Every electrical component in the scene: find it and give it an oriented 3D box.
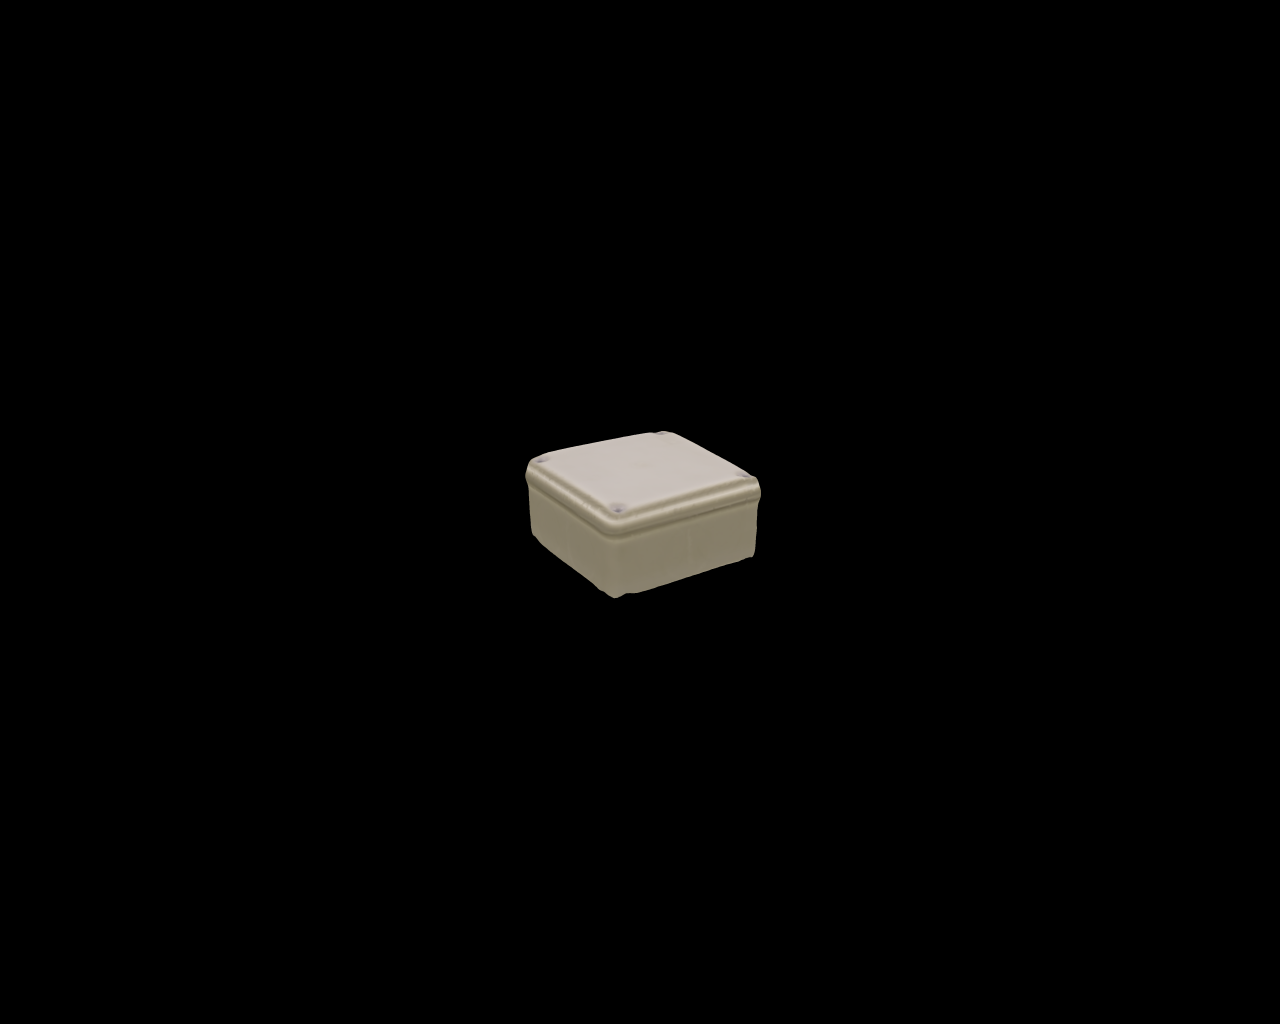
[{"bbox_3d":[0.001,-0.003,0.650,0.109,0.056,0.109,-14,27,-29],"label":"electrical component"}]
